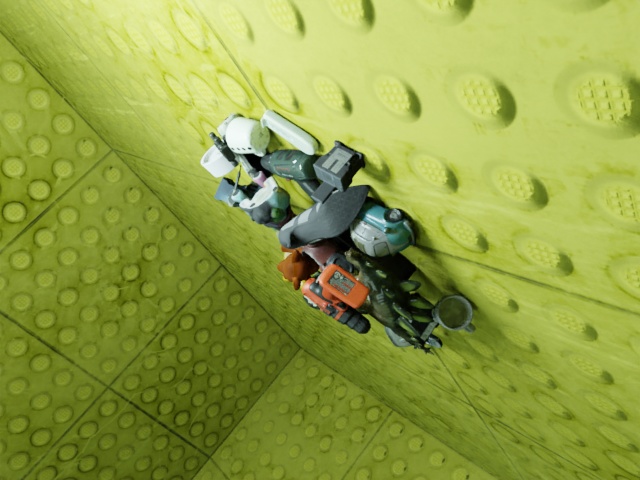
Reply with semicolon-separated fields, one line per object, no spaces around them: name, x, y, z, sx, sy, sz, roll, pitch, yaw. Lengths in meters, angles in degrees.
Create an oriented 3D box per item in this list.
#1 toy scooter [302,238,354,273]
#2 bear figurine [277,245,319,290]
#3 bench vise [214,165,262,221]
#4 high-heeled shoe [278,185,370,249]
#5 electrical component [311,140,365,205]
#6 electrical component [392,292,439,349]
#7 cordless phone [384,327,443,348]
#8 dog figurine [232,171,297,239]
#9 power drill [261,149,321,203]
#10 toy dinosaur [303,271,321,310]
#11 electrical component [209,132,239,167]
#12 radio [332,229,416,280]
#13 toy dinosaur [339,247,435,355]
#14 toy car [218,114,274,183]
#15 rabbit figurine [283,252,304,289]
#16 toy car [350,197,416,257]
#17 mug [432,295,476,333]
toy scooter;0.005;0.037;1.351;0.184;0.075;0.135;45;165;-4
bear figurine;-0.072;0.069;1.473;0.132;0.120;0.196;-2;-170;21
bench vise;-0.164;-0.103;1.506;0.241;0.128;0.223;26;180;4
high-heeled shoe;0.009;-0.054;1.206;0.086;0.249;0.145;55;-169;-12
electrical component;0.026;-0.130;1.057;0.075;0.119;0.047;35;163;28
electrical component;0.245;0.208;1.438;0.134;0.115;0.058;42;159;-4
cordless phone;0.294;0.286;1.598;0.184;0.089;0.146;20;154;40
dog figurine;-0.102;-0.061;1.349;0.219;0.108;0.192;46;175;-38
power drill;-0.034;-0.133;1.280;0.207;0.086;0.232;54;160;-19
toy dinosaur;0.014;0.170;1.704;0.192;0.131;0.405;7;163;-17
electrical component;-0.232;-0.218;1.302;0.093;0.021;0.063;53;174;-39
radio;0.119;0.037;1.353;0.230;0.073;0.131;40;163;5
toy dinosaur;0.162;0.150;1.254;0.199;0.105;0.470;24;162;36
toy car;-0.179;-0.226;1.351;0.056;0.073;0.201;18;152;45
rabbit figurine;-0.044;0.077;1.740;0.122;0.162;0.173;22;176;18
toy car;0.120;-0.020;1.159;0.162;0.103;0.109;29;159;29
mug;0.318;0.177;1.277;0.109;0.081;0.107;35;175;-1
